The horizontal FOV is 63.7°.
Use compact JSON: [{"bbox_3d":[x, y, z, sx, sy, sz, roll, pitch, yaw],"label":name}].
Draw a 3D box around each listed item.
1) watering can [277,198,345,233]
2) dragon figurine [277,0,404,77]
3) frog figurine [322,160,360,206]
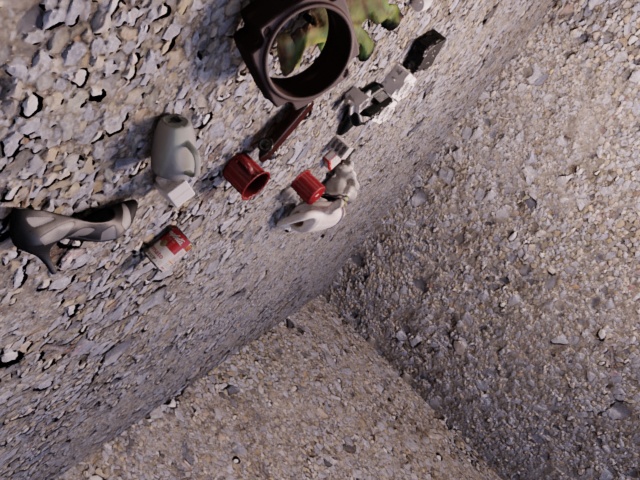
[{"bbox_3d":[0.005,-0.090,1.796,0.345,0.104,0.225,-15,-3,41],"label":"watering can"},{"bbox_3d":[0.061,-0.483,1.008,0.123,0.407,0.242,45,12,21],"label":"dragon figurine"},{"bbox_3d":[0.085,-0.213,1.917,0.137,0.162,0.121,0,-26,44],"label":"frog figurine"}]
